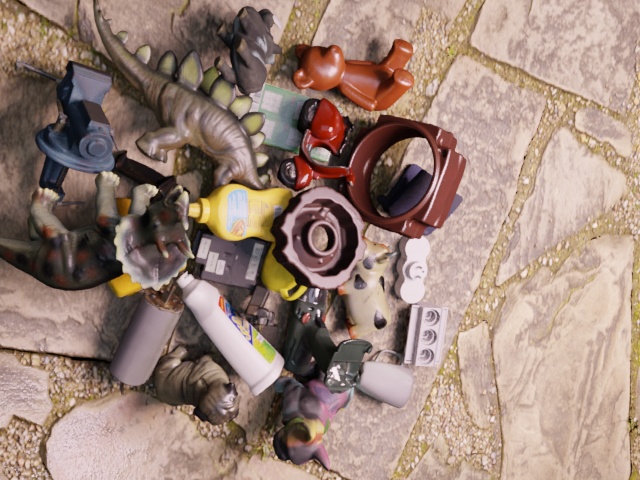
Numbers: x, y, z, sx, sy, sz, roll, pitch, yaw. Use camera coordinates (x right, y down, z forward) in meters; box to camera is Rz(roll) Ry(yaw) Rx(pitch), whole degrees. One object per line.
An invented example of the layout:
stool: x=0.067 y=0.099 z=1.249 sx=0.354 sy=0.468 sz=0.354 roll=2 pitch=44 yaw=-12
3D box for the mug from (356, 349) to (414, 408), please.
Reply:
mug: x=0.130 y=0.277 z=1.102 sx=0.107 sy=0.081 sz=0.109 roll=19 pitch=70 yaw=-12

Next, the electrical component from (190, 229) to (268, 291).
electrical component: x=-0.172 y=0.024 z=1.007 sx=0.134 sy=0.058 sz=0.114 roll=17 pitch=93 yaw=-14

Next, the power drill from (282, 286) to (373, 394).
power drill: x=0.005 y=0.165 z=0.993 sx=0.086 sy=0.208 sz=0.231 roll=9 pitch=106 yaw=-39

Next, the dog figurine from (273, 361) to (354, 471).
dog figurine: x=-0.003 y=0.326 z=1.007 sx=0.192 sy=0.219 sz=0.108 roll=-24 pitch=106 yaw=-7

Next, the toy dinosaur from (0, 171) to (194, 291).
toy dinosaur: x=-0.367 y=0.011 z=0.843 sx=0.405 sy=0.131 sz=0.192 roll=-18 pitch=68 yaw=7

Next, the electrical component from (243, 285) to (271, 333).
electrical component: x=-0.111 y=0.128 z=1.001 sx=0.045 sy=0.102 sz=0.078 roll=25 pitch=74 yaw=2

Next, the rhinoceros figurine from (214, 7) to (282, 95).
rhinoceros figurine: x=-0.113 y=-0.330 z=0.910 sx=0.073 sy=0.190 sz=0.112 roll=-27 pitch=135 yaw=35

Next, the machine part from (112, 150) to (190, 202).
machine part: x=-0.306 y=-0.107 z=0.956 sx=0.139 sy=0.084 sz=0.039 roll=31 pitch=120 yaw=-3

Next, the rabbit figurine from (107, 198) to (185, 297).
rabbit figurine: x=-0.322 y=-0.003 z=0.945 sx=0.162 sy=0.122 sz=0.173 roll=-30 pitch=84 yaw=1

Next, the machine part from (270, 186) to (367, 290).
machine part: x=-0.002 y=-0.003 z=0.941 sx=0.179 sy=0.056 sz=0.179 roll=3 pitch=84 yaw=-32

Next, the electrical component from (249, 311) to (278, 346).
electrical component: x=-0.118 y=0.185 z=1.061 sx=0.063 sy=0.021 sz=0.094 roll=6 pitch=97 yaw=-12

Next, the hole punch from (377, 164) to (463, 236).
hole punch: x=0.202 y=-0.076 z=1.057 sx=0.142 sy=0.092 sz=0.115 roll=32 pitch=95 yaw=-18

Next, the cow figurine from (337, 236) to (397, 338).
cow figurine: x=0.094 y=0.087 z=1.060 sx=0.127 sy=0.085 sz=0.194 roll=-13 pitch=99 yaw=-4

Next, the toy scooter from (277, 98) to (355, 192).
toy scooter: x=0.012 y=-0.163 z=0.972 sx=0.135 sy=0.075 sz=0.184 roll=19 pitch=80 yaw=3

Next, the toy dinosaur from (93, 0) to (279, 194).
toy dinosaur: x=-0.224 y=-0.213 z=0.934 sx=0.471 sy=0.105 sz=0.198 roll=38 pitch=90 yaw=-22

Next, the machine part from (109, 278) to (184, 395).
machine part: x=-0.315 y=0.174 z=0.973 sx=0.079 sy=0.079 sz=0.243 roll=24 pitch=106 yaw=-14

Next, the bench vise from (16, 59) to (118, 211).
bench vise: x=-0.413 y=-0.161 z=0.879 sx=0.129 sy=0.224 sz=0.240 roll=0 pitch=130 yaw=-53

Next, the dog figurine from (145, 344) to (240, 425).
dog figurine: x=-0.233 y=0.271 z=0.963 sx=0.172 sy=0.191 sz=0.121 roll=-20 pitch=102 yaw=-7

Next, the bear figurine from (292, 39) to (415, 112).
bear figurine: x=0.056 y=-0.313 z=0.973 sx=0.196 sy=0.132 sz=0.120 roll=20 pitch=56 yaw=-18

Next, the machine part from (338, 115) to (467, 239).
machine part: x=0.144 y=-0.116 z=0.978 sx=0.087 sy=0.201 sz=0.201 roll=16 pitch=96 yaw=-53
